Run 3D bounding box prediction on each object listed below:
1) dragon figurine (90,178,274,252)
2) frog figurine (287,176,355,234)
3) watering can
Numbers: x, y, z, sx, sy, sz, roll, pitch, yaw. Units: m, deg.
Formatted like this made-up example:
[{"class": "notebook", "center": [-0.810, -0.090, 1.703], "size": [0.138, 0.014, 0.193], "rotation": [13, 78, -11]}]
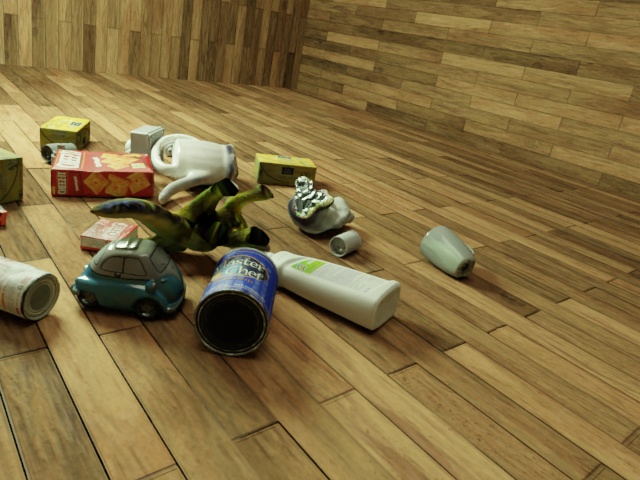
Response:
[{"class": "dragon figurine", "center": [-0.227, -0.011, 0.877], "size": [0.240, 0.124, 0.410], "rotation": [-25, -19, 40]}, {"class": "frog figurine", "center": [0.004, -0.061, 1.203], "size": [0.138, 0.124, 0.157], "rotation": [14, -16, 32]}, {"class": "watering can", "center": [-0.320, -0.182, 1.332], "size": [0.224, 0.102, 0.355], "rotation": [4, 35, -20]}]
